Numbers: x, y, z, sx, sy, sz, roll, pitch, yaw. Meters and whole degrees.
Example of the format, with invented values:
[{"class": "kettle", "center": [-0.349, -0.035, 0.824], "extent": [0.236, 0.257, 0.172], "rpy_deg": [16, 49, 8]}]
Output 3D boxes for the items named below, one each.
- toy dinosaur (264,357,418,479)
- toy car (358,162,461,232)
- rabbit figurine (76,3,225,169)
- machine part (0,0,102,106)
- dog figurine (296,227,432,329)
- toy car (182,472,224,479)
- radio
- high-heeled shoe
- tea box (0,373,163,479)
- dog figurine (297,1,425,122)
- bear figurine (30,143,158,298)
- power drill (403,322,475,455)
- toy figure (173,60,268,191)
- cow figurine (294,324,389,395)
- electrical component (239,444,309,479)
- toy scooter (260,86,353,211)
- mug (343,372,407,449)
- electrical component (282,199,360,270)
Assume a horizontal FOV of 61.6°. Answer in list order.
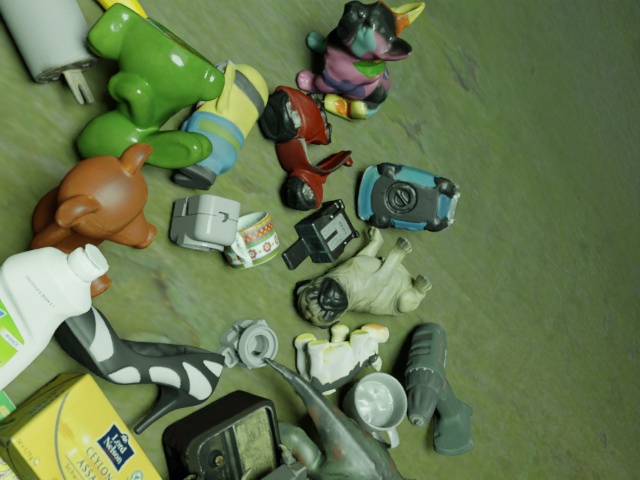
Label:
[{"class": "toy dinosaur", "center": [0.059, 0.325, 0.738], "extent": [0.131, 0.192, 0.404], "rpy_deg": [-54, 131, -33]}, {"class": "toy car", "center": [0.148, -0.074, 0.895], "extent": [0.103, 0.162, 0.109], "rpy_deg": [-54, 152, -72]}, {"class": "rabbit figurine", "center": [-0.191, -0.142, 0.600], "extent": [0.159, 0.121, 0.170], "rpy_deg": [35, 103, -8]}, {"class": "machine part", "center": [-0.302, -0.258, 0.564], "extent": [0.079, 0.079, 0.243], "rpy_deg": [-32, 109, -35]}, {"class": "dog figurine", "center": [0.064, 0.095, 0.844], "extent": [0.190, 0.121, 0.172], "rpy_deg": [-38, 110, -18]}, {"class": "toy car", "center": [-0.179, 0.345, 0.598], "extent": [0.202, 0.053, 0.089], "rpy_deg": [-35, 95, -1]}, {"class": "radio", "center": [-0.112, 0.326, 0.691], "extent": [0.131, 0.073, 0.229], "rpy_deg": [-14, 96, -39]}, {"class": "high-heeled shoe", "center": [-0.200, 0.108, 0.617], "extent": [0.145, 0.086, 0.248], "rpy_deg": [-43, 125, -37]}, {"class": "tea box", "center": [-0.254, 0.237, 0.572], "extent": [0.098, 0.068, 0.169], "rpy_deg": [-47, 117, -46]}, {"class": "dog figurine", "center": [0.075, -0.261, 0.781], "extent": [0.191, 0.219, 0.108], "rpy_deg": [28, 74, -34]}, {"class": "bear figurine", "center": [-0.215, -0.019, 0.548], "extent": [0.131, 0.196, 0.120], "rpy_deg": [52, 56, -26]}, {"class": "power drill", "center": [0.193, 0.268, 0.901], "extent": [0.207, 0.086, 0.232], "rpy_deg": [58, 27, -25]}, {"class": "toy figure", "center": [-0.129, -0.148, 0.699], "extent": [0.089, 0.082, 0.180], "rpy_deg": [35, 62, -45]}, {"class": "cow figurine", "center": [0.041, 0.182, 0.826], "extent": [0.167, 0.068, 0.098], "rpy_deg": [-5, 97, -36]}, {"class": "electrical component", "center": [-0.060, 0.304, 0.663], "extent": [0.102, 0.045, 0.078], "rpy_deg": [-27, 134, -33]}, {"class": "toy scooter", "center": [-0.010, -0.142, 0.797], "extent": [0.135, 0.075, 0.183], "rpy_deg": [-24, 106, -37]}, {"class": "mug", "center": [0.082, 0.262, 0.818], "extent": [0.081, 0.107, 0.109], "rpy_deg": [-24, 76, -24]}, {"class": "electrical component", "center": [-0.002, -0.002, 0.815], "extent": [0.119, 0.048, 0.074], "rpy_deg": [-39, 111, -35]}]
